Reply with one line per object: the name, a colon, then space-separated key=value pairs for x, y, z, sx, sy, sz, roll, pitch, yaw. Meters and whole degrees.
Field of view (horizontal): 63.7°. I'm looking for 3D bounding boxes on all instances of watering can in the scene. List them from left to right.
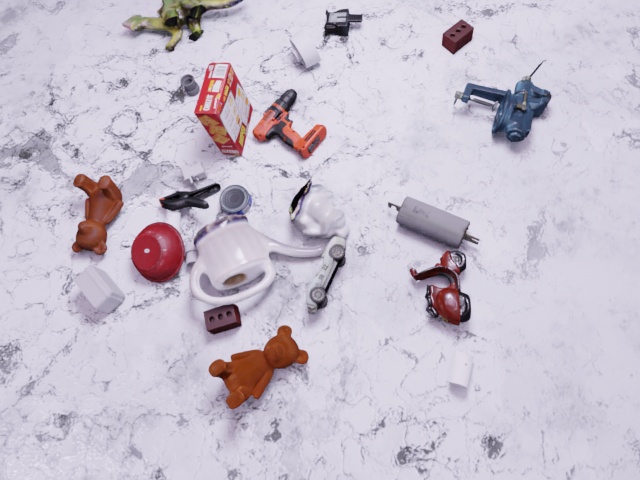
watering can: x=-0.177 y=0.030 z=1.315 sx=0.350 sy=0.102 sz=0.228 roll=-25 pitch=66 yaw=-16

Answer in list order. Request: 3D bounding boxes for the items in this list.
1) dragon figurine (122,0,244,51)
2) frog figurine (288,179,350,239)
dragon figurine: x=-0.445 y=-0.764 z=1.681 sx=0.411 sy=0.120 sz=0.247 roll=-27 pitch=59 yaw=-4
frog figurine: x=0.004 y=-0.067 z=1.339 sx=0.158 sy=0.121 sz=0.140 roll=30 pitch=62 yaw=-19
